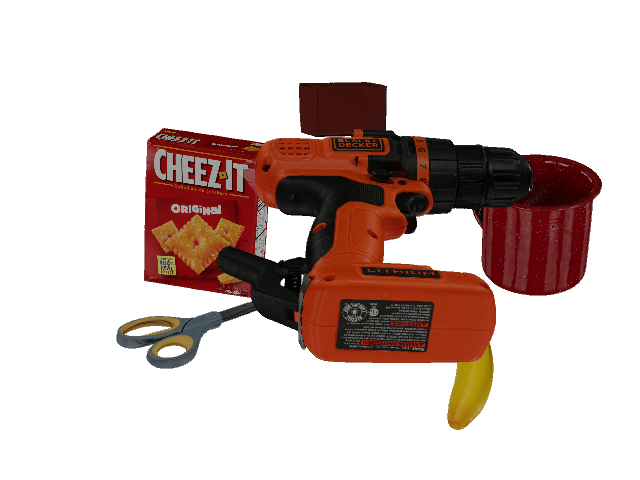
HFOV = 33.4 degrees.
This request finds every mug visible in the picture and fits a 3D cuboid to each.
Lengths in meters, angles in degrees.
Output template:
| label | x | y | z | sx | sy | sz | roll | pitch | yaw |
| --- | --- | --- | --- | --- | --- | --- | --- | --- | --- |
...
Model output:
| label | x | y | z | sx | sy | sz | roll | pitch | yaw |
| --- | --- | --- | --- | --- | --- | --- | --- | --- | --- |
| mug | 0.159 | -0.015 | 0.835 | 0.093 | 0.081 | 0.117 | -23 | 35 | -31 |

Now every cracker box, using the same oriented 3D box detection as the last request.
| label | x | y | z | sx | sy | sz | roll | pitch | yaw |
| --- | --- | --- | --- | --- | --- | --- | --- | --- | --- |
| cracker box | -0.160 | -0.036 | 1.493 | 0.164 | 0.214 | 0.072 | 9 | 23 | 11 |

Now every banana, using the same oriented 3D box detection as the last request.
| label | x | y | z | sx | sy | sz | roll | pitch | yaw |
| --- | --- | --- | --- | --- | --- | --- | --- | --- | --- |
| banana | 0.145 | 0.122 | 1.110 | 0.069 | 0.037 | 0.198 | -24 | 32 | 5 |

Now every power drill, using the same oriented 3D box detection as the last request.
| label | x | y | z | sx | sy | sz | roll | pitch | yaw |
| --- | --- | --- | --- | --- | --- | --- | --- | --- | --- |
| power drill | 0.053 | -0.004 | 0.647 | 0.184 | 0.057 | 0.187 | -1 | 33 | -3 |

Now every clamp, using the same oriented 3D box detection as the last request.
| label | x | y | z | sx | sy | sz | roll | pitch | yaw |
| --- | --- | --- | --- | --- | --- | --- | --- | --- | --- |
| clamp | -0.033 | 0.034 | 0.914 | 0.120 | 0.039 | 0.171 | -10 | 17 | 2 |

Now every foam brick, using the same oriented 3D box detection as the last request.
| label | x | y | z | sx | sy | sz | roll | pitch | yaw |
| --- | --- | --- | --- | --- | --- | --- | --- | --- | --- |
| foam brick | 0.023 | -0.133 | 1.083 | 0.078 | 0.051 | 0.053 | -3 | 13 | -19 |

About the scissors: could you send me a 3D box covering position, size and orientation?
| label | x | y | z | sx | sy | sz | roll | pitch | yaw |
| --- | --- | --- | --- | --- | --- | --- | --- | --- | --- |
| scissors | -0.117 | 0.097 | 1.150 | 0.201 | 0.016 | 0.096 | -7 | 31 | -24 |
